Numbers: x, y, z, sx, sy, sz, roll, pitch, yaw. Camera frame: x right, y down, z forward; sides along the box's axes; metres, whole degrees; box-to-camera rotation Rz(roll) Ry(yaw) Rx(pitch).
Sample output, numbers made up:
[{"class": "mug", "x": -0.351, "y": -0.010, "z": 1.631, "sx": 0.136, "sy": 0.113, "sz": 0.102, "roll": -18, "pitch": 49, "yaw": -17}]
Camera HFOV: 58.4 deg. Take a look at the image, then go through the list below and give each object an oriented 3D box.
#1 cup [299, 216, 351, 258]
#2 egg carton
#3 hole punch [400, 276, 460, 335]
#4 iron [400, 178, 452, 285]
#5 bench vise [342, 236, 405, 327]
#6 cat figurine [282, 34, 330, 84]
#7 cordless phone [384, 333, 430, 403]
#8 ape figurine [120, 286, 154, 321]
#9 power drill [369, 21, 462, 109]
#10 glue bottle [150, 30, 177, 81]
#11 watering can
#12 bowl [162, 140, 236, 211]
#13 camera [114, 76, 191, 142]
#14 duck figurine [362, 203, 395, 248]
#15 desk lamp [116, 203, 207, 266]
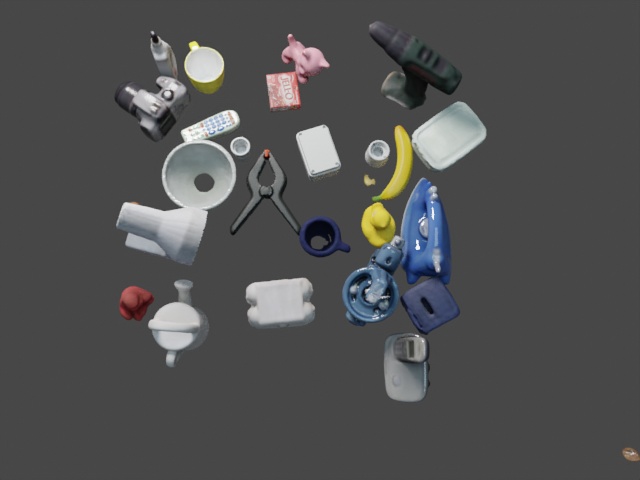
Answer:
[{"class": "cup", "x": 0.012, "y": 0.005, "z": 1.287, "sx": 0.117, "sy": 0.095, "sz": 0.092, "roll": 23, "pitch": 80, "yaw": 2}, {"class": "egg carton", "x": -0.087, "y": 0.142, "z": 1.271, "sx": 0.150, "sy": 0.069, "sz": 0.107, "roll": -6, "pitch": 80, "yaw": -4}, {"class": "hole punch", "x": 0.243, "y": 0.147, "z": 1.273, "sx": 0.101, "sy": 0.091, "sz": 0.108, "roll": -31, "pitch": 82, "yaw": -7}, {"class": "iron", "x": 0.246, "y": -0.032, "z": 1.280, "sx": 0.118, "sy": 0.141, "sz": 0.258, "roll": 0, "pitch": 80, "yaw": -2}, {"class": "bench vise", "x": 0.116, "y": 0.079, "z": 1.214, "sx": 0.121, "sy": 0.219, "sz": 0.207, "roll": 11, "pitch": 79, "yaw": 0}, {"class": "cat figurine", "x": -0.035, "y": -0.432, "z": 1.352, "sx": 0.067, "sy": 0.117, "sz": 0.128, "roll": -38, "pitch": 83, "yaw": -8}, {"class": "cordless phone", "x": 0.192, "y": 0.268, "z": 1.201, "sx": 0.094, "sy": 0.185, "sz": 0.147, "roll": -3, "pitch": 80, "yaw": -3}, {"class": "ape figurine", "x": -0.405, "y": 0.134, "z": 1.247, "sx": 0.078, "sy": 0.092, "sz": 0.076, "roll": -22, "pitch": 81, "yaw": -6}, {"class": "power drill", "x": 0.203, "y": -0.388, "z": 1.308, "sx": 0.229, "sy": 0.208, "sz": 0.076, "roll": 28, "pitch": 80, "yaw": 3}, {"class": "glue bottle", "x": -0.361, "y": -0.426, "z": 1.309, "sx": 0.037, "sy": 0.173, "sz": 0.078, "roll": -10, "pitch": 80, "yaw": -4}, {"class": "watering can", "x": -0.297, "y": 0.173, "z": 1.193, "sx": 0.101, "sy": 0.194, "sz": 0.173, "roll": -13, "pitch": 80, "yaw": -4}, {"class": "bowl", "x": -0.271, "y": -0.140, "z": 1.311, "sx": 0.167, "sy": 0.074, "sz": 0.167, "roll": 0, "pitch": 80, "yaw": -2}, {"class": "camera", "x": -0.395, "y": -0.326, "z": 1.326, "sx": 0.137, "sy": 0.101, "sz": 0.143, "roll": 33, "pitch": 80, "yaw": 4}, {"class": "duck figurine", "x": 0.137, "y": -0.036, "z": 1.304, "sx": 0.077, "sy": 0.086, "sz": 0.104, "roll": -12, "pitch": 80, "yaw": -4}, {"class": "desk lamp", "x": -0.331, "y": -0.017, "z": 1.216, "sx": 0.203, "sy": 0.213, "sz": 0.118, "roll": 14, "pitch": 79, "yaw": 0}]
